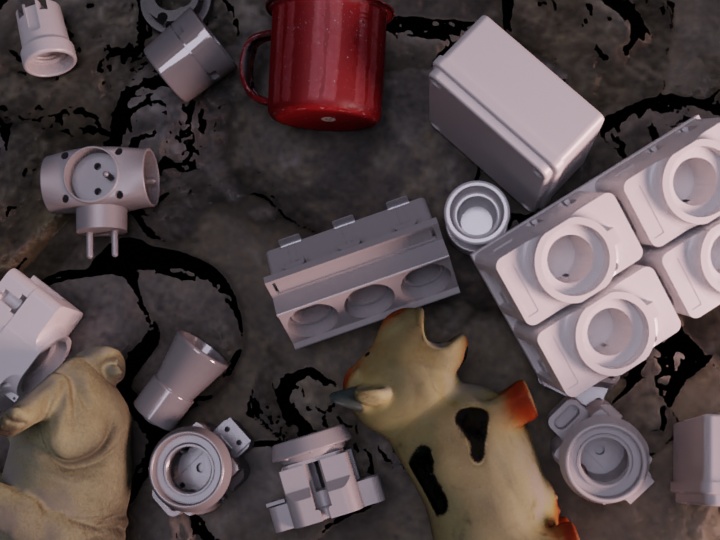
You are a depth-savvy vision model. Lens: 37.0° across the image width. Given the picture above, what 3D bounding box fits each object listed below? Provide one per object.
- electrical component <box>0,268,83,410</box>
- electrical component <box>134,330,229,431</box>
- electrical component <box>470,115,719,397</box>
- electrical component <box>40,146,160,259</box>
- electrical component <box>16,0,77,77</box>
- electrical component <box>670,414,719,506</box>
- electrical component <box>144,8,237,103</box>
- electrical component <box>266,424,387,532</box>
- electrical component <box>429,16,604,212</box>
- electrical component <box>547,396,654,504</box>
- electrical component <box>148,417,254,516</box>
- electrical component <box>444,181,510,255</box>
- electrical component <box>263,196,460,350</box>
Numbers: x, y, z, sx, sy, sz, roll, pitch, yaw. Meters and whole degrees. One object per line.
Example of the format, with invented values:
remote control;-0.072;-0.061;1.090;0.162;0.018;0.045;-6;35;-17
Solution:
electrical component;-0.249;0.054;0.777;0.056;0.050;0.089;36;86;10
electrical component;-0.130;0.081;0.766;0.044;0.044;0.065;37;91;10
electrical component;0.184;-0.011;0.710;0.186;0.060;0.105;-32;101;-6
electrical component;-0.190;-0.048;0.789;0.077;0.044;0.079;-4;81;5
electrical component;-0.240;-0.176;0.817;0.040;0.040;0.046;-18;74;3
electrical component;0.262;0.124;0.685;0.109;0.108;0.056;2;79;6
electrical component;-0.126;-0.157;0.795;0.047;0.055;0.055;-38;80;3
electrical component;-0.028;0.140;0.738;0.078;0.058;0.057;-17;83;3
electrical component;0.103;-0.103;0.736;0.109;0.108;0.056;43;85;10
electrical component;0.161;0.122;0.715;0.078;0.057;0.058;45;97;3
electrical component;-0.113;0.137;0.747;0.078;0.057;0.058;-43;80;-2
electrical component;0.082;-0.035;0.754;0.045;0.055;0.045;-1;81;6
electrical component;0.000;0.000;0.749;0.121;0.078;0.063;-19;51;3
